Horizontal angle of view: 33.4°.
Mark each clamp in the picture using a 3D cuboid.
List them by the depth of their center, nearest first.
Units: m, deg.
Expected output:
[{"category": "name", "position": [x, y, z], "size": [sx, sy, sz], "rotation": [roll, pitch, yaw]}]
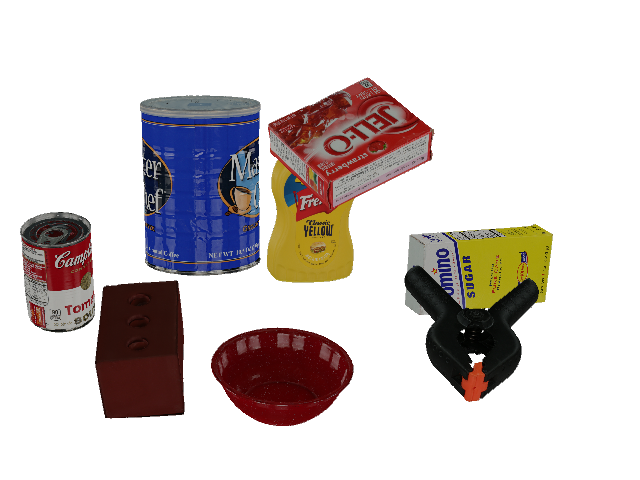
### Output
[{"category": "clamp", "position": [0.140, 0.074, 0.913], "size": [0.120, 0.039, 0.171], "rotation": [-3, 33, -1]}]

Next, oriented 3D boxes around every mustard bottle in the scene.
[{"category": "mustard bottle", "position": [-0.007, -0.051, 1.183], "size": [0.096, 0.192, 0.058], "rotation": [-2, 18, -16]}]

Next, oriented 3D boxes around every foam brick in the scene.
[{"category": "foam brick", "position": [-0.117, 0.071, 0.703], "size": [0.053, 0.051, 0.078], "rotation": [-4, 36, -5]}]

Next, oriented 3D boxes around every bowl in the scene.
[{"category": "bowl", "position": [-0.044, 0.163, 1.217], "size": [0.162, 0.055, 0.162], "rotation": [2, 26, -1]}]

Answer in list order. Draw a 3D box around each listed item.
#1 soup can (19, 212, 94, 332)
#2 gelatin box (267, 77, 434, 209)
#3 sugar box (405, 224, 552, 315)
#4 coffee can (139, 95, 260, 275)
[{"category": "soup can", "position": [-0.261, 0.032, 1.066], "size": [0.068, 0.102, 0.068], "rotation": [3, 29, -2]}, {"category": "gelatin box", "position": [0.021, -0.068, 0.724], "size": [0.089, 0.030, 0.073], "rotation": [-28, 51, -22]}, {"category": "sugar box", "position": [0.192, 0.035, 1.294], "size": [0.176, 0.093, 0.048], "rotation": [-6, 20, -22]}, {"category": "coffee can", "position": [-0.103, -0.050, 0.927], "size": [0.103, 0.140, 0.103], "rotation": [1, 14, 0]}]
